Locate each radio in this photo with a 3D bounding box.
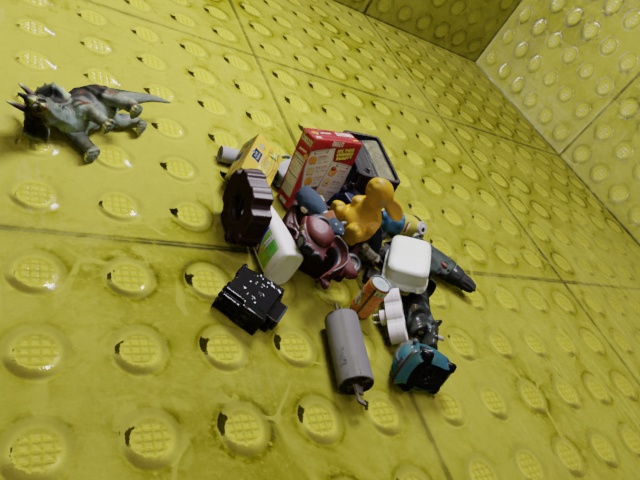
[{"bbox_3d":[0.130,-0.217,1.531,0.131,0.073,0.230,9,40,-24],"label":"radio"}]

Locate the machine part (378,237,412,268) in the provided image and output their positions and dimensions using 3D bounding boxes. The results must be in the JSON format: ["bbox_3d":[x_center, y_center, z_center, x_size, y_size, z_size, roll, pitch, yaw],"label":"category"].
[{"bbox_3d":[0.202,0.029,1.495,0.139,0.084,0.039,-43,125,-45],"label":"machine part"}]

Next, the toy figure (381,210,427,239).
[{"bbox_3d":[0.238,-0.051,1.602,0.180,0.082,0.089,15,41,-23],"label":"toy figure"}]

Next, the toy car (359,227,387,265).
[{"bbox_3d":[0.139,0.002,1.456,0.073,0.056,0.202,45,24,-12],"label":"toy car"}]

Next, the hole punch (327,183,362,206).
[{"bbox_3d":[0.075,-0.070,1.451,0.115,0.142,0.092,30,44,-21],"label":"hole punch"}]

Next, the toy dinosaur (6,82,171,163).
[{"bbox_3d":[-0.527,-0.302,1.237,0.192,0.131,0.405,35,29,-1],"label":"toy dinosaur"}]

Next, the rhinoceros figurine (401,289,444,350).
[{"bbox_3d":[0.249,0.196,1.340,0.112,0.073,0.190,31,32,-25],"label":"rhinoceros figurine"}]

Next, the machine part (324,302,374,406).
[{"bbox_3d":[0.059,0.231,1.129,0.079,0.079,0.243,16,41,-26],"label":"machine part"}]

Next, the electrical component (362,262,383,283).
[{"bbox_3d":[0.155,0.098,1.390,0.078,0.045,0.102,37,35,-1],"label":"electrical component"}]

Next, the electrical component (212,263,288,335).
[{"bbox_3d":[-0.136,0.126,1.107,0.134,0.058,0.115,35,37,-1],"label":"electrical component"}]

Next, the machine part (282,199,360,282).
[{"bbox_3d":[-0.003,-0.004,1.343,0.201,0.087,0.201,29,34,-9],"label":"machine part"}]

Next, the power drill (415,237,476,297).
[{"bbox_3d":[0.323,0.093,1.507,0.232,0.086,0.207,43,40,14],"label":"power drill"}]

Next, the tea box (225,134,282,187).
[{"bbox_3d":[-0.170,-0.187,1.395,0.098,0.068,0.170,47,36,-27],"label":"tea box"}]

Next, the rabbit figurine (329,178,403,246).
[{"bbox_3d":[0.130,-0.077,1.316,0.162,0.173,0.122,2,43,-33],"label":"rabbit figurine"}]

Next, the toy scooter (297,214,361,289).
[{"bbox_3d":[0.009,0.035,1.193,0.184,0.075,0.135,48,43,-9],"label":"toy scooter"}]

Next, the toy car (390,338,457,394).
[{"bbox_3d":[0.221,0.272,1.199,0.161,0.109,0.103,20,19,-34],"label":"toy car"}]

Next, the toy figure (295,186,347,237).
[{"bbox_3d":[0.003,-0.064,1.293,0.154,0.064,0.057,50,0,12],"label":"toy figure"}]

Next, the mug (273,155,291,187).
[{"bbox_3d":[-0.088,-0.195,1.499,0.107,0.080,0.109,-21,68,-40],"label":"mug"}]

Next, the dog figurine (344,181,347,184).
[{"bbox_3d":[0.088,-0.171,1.599,0.219,0.108,0.191,33,38,4],"label":"dog figurine"}]

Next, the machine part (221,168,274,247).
[{"bbox_3d":[-0.169,-0.074,1.217,0.056,0.179,0.179,5,45,-34],"label":"machine part"}]
